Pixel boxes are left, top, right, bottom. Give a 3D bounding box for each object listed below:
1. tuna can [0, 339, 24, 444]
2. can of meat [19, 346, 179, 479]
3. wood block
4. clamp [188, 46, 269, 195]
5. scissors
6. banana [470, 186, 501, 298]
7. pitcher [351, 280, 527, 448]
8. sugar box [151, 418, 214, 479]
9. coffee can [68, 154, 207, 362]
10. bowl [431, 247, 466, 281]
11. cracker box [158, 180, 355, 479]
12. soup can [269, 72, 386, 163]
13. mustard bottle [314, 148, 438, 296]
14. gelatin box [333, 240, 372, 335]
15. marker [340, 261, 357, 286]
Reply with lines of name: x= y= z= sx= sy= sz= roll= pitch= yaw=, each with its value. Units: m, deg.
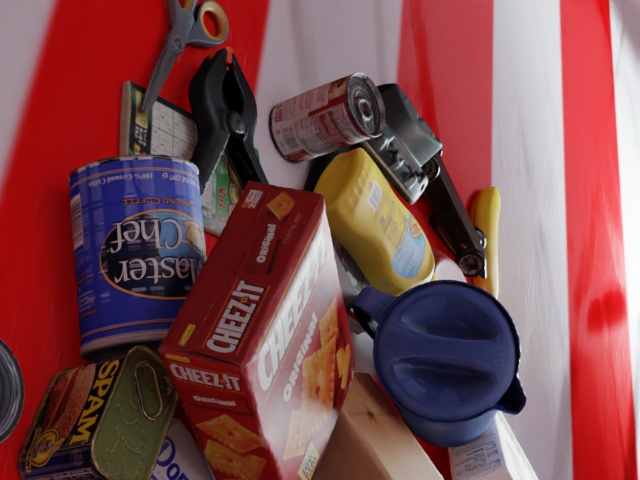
tuna can: x=-0.237 y=0.100 z=0.700 sx=0.086 sy=0.034 sz=0.086 roll=27 pitch=55 yaw=-48
can of meat: x=-0.157 y=0.132 z=0.757 sx=0.057 sy=0.084 sz=0.102 roll=48 pitch=41 yaw=-33
wood block: x=0.047 y=0.220 z=0.929 sx=0.090 sy=0.090 sz=0.206 roll=14 pitch=34 yaw=-52
clamp: x=-0.091 y=-0.097 z=0.968 sx=0.120 sy=0.039 sz=0.171 roll=8 pitch=65 yaw=-60
scissors: x=-0.123 y=-0.176 z=0.995 sx=0.096 sy=0.016 sz=0.201 roll=38 pitch=44 yaw=-45
banana: x=0.224 y=-0.005 z=1.422 sx=0.069 sy=0.037 sz=0.197 roll=44 pitch=43 yaw=-35
pitcher: x=0.118 y=0.130 z=1.067 sx=0.243 sy=0.145 sz=0.149 roll=71 pitch=9 yaw=-69
sugar box: x=-0.140 y=0.216 z=0.781 sx=0.176 sy=0.048 sz=0.093 roll=-44 pitch=114 yaw=-52
coffee can: x=-0.137 y=0.017 z=0.820 sx=0.102 sy=0.103 sz=0.140 roll=12 pitch=67 yaw=-54
bowl: x=0.130 y=0.070 z=1.235 sx=0.161 sy=0.055 sz=0.162 roll=27 pitch=55 yaw=-48
cracker box: x=-0.035 y=0.089 z=0.814 sx=0.214 sy=0.072 sz=0.164 roll=79 pitch=27 yaw=-47
soup can: x=0.007 y=-0.123 z=1.092 sx=0.068 sy=0.102 sz=0.068 roll=28 pitch=54 yaw=-47
mustard bottle: x=0.069 y=0.002 z=1.112 sx=0.191 sy=0.058 sz=0.096 roll=50 pitch=41 yaw=-29
gelatin box: x=0.031 y=0.044 z=1.123 sx=0.073 sy=0.030 sz=0.089 roll=38 pitch=47 yaw=-40
marker: x=-0.007 y=0.001 z=1.068 sx=0.121 sy=0.020 sz=0.020 roll=51 pitch=36 yaw=-4
